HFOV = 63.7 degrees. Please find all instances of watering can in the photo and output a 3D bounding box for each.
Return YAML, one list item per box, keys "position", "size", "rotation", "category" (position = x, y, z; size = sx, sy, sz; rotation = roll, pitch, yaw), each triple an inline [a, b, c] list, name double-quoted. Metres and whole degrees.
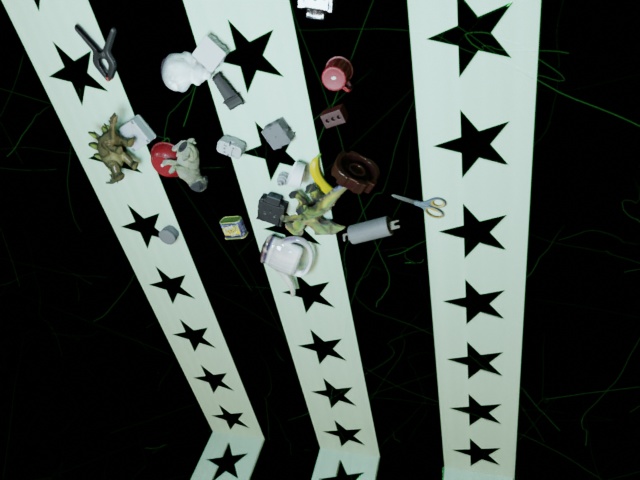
- position: [-0.153, 0.102, 2.196]
  size: [0.224, 0.339, 0.106]
  rotation: [23, 40, 2]
  category: "watering can"

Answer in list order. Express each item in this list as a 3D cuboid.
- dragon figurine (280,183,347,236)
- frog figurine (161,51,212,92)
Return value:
- position: [0.006, -0.101, 1.997]
  size: [0.407, 0.125, 0.239]
  rotation: [-15, -36, 34]
  category: "dragon figurine"
- position: [-0.459, -0.575, 1.775]
  size: [0.160, 0.137, 0.122]
  rotation: [18, 0, 12]
  category: "frog figurine"
